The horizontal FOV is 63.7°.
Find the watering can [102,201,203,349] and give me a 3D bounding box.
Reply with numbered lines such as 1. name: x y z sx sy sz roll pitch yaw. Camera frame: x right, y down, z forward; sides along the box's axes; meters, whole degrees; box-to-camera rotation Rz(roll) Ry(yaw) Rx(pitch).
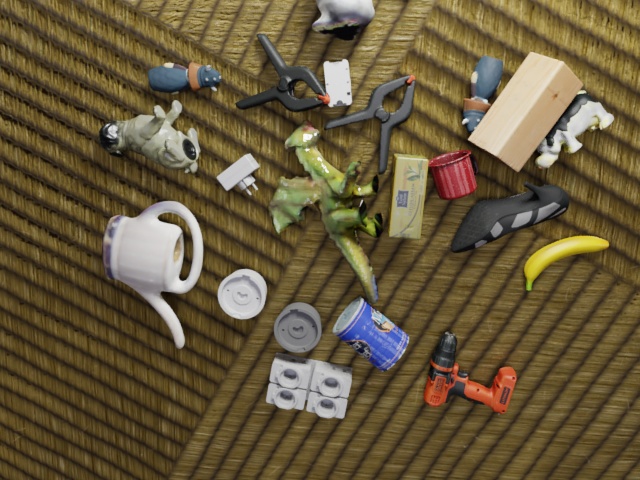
1. watering can: -0.382 0.075 1.168 0.224 0.105 0.344 11 103 4

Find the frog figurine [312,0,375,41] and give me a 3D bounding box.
1. frog figurine: 0.041 -0.491 1.016 0.138 0.122 0.159 -6 94 -27

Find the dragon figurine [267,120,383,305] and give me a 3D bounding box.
1. dragon figurine: 0.003 -0.057 1.129 0.242 0.123 0.407 0 100 23
